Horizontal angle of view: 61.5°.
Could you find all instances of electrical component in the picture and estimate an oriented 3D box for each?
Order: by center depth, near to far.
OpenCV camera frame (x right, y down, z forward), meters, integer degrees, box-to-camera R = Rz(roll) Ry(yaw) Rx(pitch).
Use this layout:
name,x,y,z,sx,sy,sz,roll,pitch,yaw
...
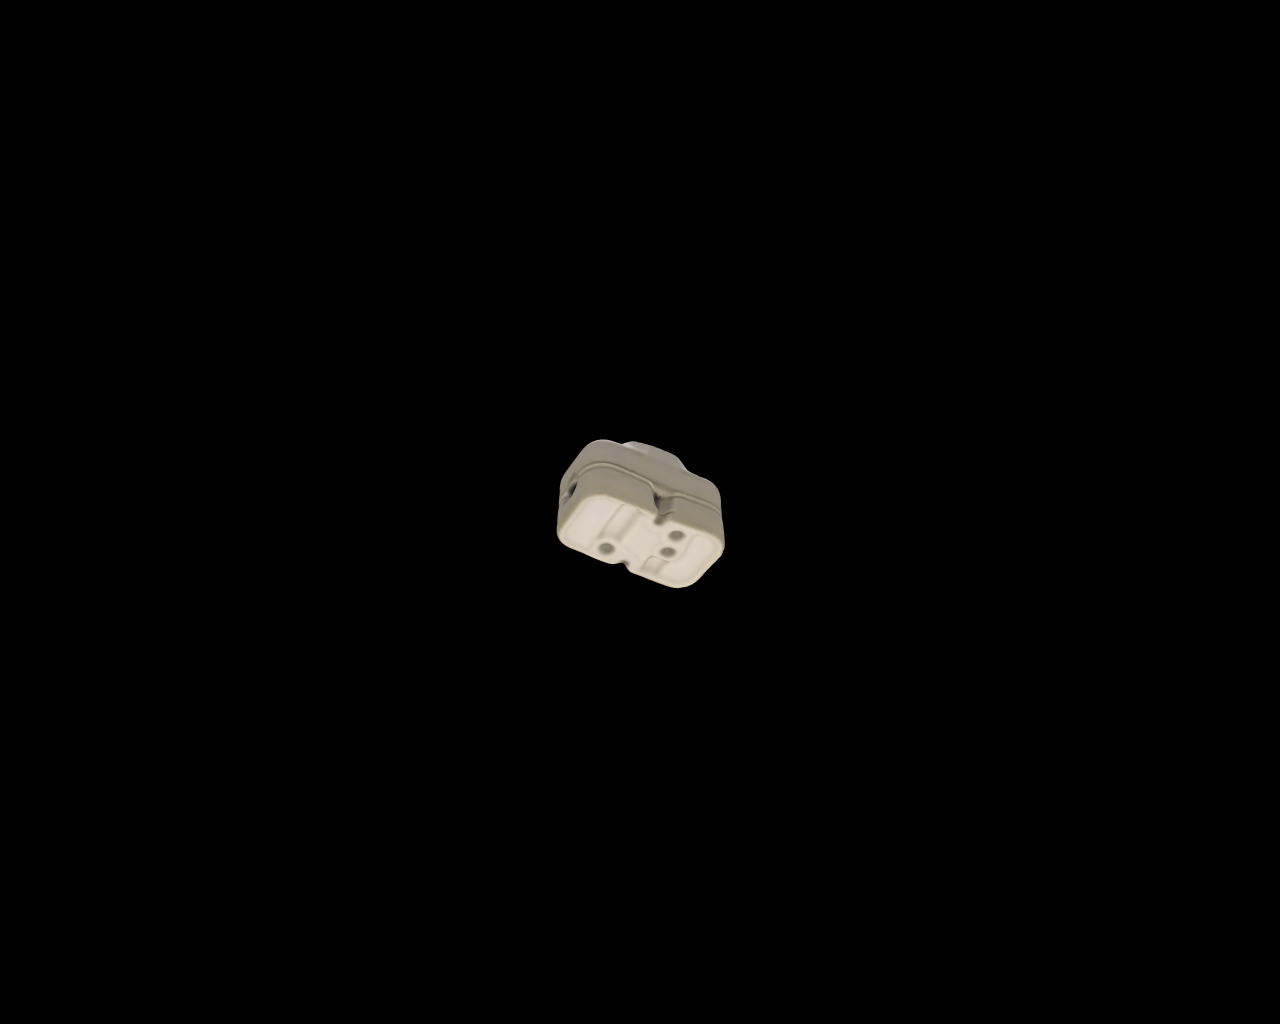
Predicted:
name,x,y,z,sx,sy,sz,roll,pitch,yaw
electrical component,0.001,-0.003,0.650,0.095,0.059,0.053,22,-48,-21
